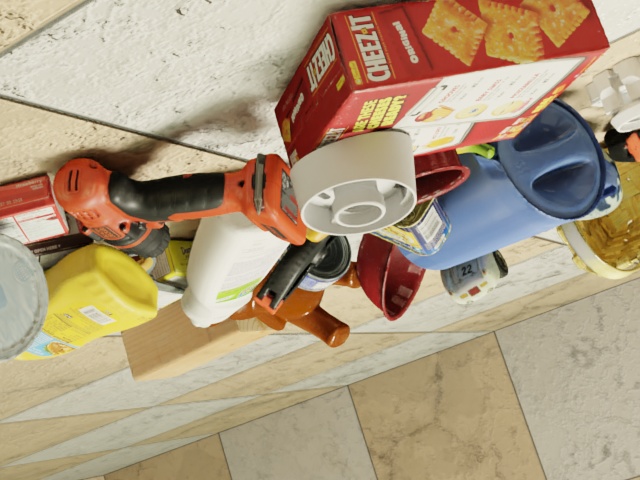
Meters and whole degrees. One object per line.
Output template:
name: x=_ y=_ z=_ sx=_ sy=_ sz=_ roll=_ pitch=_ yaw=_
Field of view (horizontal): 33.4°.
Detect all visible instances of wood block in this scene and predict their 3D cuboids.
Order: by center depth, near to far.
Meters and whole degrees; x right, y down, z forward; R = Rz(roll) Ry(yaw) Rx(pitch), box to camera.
wood block: x=-0.162 y=0.113 z=1.422 sx=0.206 sy=0.091 sz=0.090 roll=-27 pitch=164 yaw=34

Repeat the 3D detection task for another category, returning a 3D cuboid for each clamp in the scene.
clamp: x=-0.008 y=0.001 z=1.145 sx=0.171 sy=0.039 sz=0.120 roll=-53 pitch=166 yaw=-20
clamp: x=0.362 y=-0.120 z=1.176 sx=0.165 sy=0.036 sz=0.209 roll=-27 pitch=-177 yaw=40

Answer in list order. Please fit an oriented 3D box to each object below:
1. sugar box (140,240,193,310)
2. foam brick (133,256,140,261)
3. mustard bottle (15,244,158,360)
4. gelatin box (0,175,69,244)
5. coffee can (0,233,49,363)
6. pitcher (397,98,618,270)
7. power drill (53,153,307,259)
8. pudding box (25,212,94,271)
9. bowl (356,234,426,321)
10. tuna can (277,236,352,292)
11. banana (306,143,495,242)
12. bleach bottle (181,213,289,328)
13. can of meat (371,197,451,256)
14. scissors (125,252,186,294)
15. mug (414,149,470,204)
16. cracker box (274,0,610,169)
sugar box: x=-0.200 y=0.051 z=1.224 sx=0.177 sy=0.048 sz=0.093 roll=-23 pitch=164 yaw=32
foam brick: x=-0.231 y=0.044 z=1.140 sx=0.053 sy=0.051 sz=0.078 roll=-27 pitch=164 yaw=32
mustard bottle: x=-0.252 y=0.069 z=1.000 sx=0.192 sy=0.058 sz=0.096 roll=-23 pitch=141 yaw=24
gelatin box: x=-0.255 y=-0.021 z=0.894 sx=0.073 sy=0.030 sz=0.089 roll=-14 pitch=166 yaw=-9
coffee can: x=-0.308 y=0.051 z=0.877 sx=0.141 sy=0.103 sz=0.102 roll=-6 pitch=176 yaw=37
pitcher: x=0.187 y=-0.047 z=1.143 sx=0.144 sy=0.149 sz=0.243 roll=-44 pitch=-174 yaw=-32
power drill: x=-0.109 y=-0.024 z=0.907 sx=0.188 sy=0.057 sz=0.184 roll=-4 pitch=165 yaw=13
pudding box: x=-0.266 y=0.013 z=1.000 sx=0.089 sy=0.039 sz=0.114 roll=-14 pitch=169 yaw=-25
bowl: x=0.088 y=0.016 z=1.310 sx=0.055 sy=0.162 sz=0.162 roll=17 pitch=179 yaw=21
tuna can: x=-0.007 y=0.014 z=1.234 sx=0.085 sy=0.086 sz=0.034 roll=-8 pitch=162 yaw=-34
banana: x=0.065 y=-0.068 z=1.027 sx=0.198 sy=0.069 sz=0.037 roll=-27 pitch=135 yaw=9
bleach bottle: x=-0.096 y=0.024 z=1.097 sx=0.102 sy=0.068 sz=0.251 roll=-15 pitch=156 yaw=-31
can of meat: x=0.077 y=-0.033 z=1.082 sx=0.057 sy=0.102 sz=0.084 roll=-58 pitch=149 yaw=-11
scissors: x=-0.171 y=0.034 z=1.095 sx=0.096 sy=0.016 sz=0.201 roll=-34 pitch=160 yaw=28
mug: x=0.070 y=-0.078 z=0.970 sx=0.117 sy=0.081 sz=0.093 roll=-29 pitch=163 yaw=38
cracker box: x=0.088 y=-0.125 z=0.829 sx=0.213 sy=0.072 sz=0.164 roll=-12 pitch=165 yaw=-20
